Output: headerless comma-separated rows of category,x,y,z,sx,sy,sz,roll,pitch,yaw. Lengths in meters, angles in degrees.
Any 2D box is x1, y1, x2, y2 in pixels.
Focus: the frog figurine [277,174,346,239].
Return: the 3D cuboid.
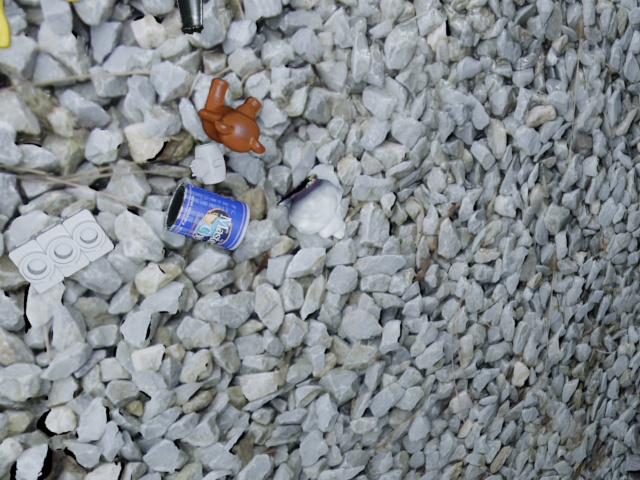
frog figurine,0.004,-0.058,1.154,0.158,0.121,0.140,50,58,-14
